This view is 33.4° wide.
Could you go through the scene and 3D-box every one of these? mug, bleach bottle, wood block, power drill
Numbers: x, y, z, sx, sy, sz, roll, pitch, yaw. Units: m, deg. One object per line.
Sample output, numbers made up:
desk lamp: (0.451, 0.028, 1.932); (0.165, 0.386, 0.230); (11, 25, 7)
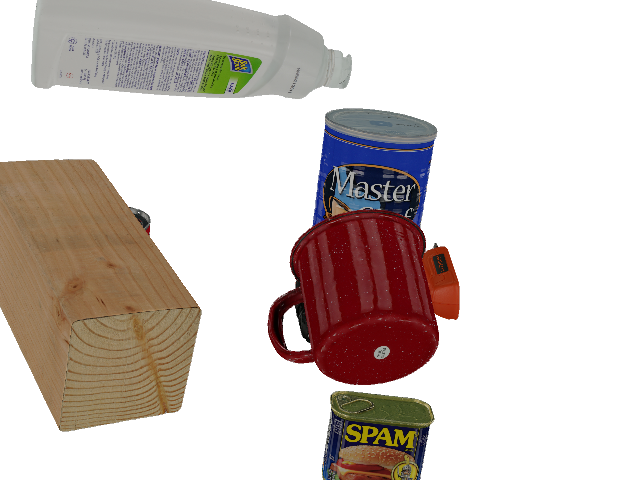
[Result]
mug: (0.019, 0.044, 0.696); (0.117, 0.081, 0.093); (-19, -39, 12)
bleach bottle: (-0.101, -0.152, 0.860); (0.250, 0.068, 0.103); (7, -26, -13)
wood block: (-0.172, 0.030, 0.764); (0.090, 0.091, 0.206); (-5, 34, -32)
power drill: (0.063, 0.059, 1.231); (0.187, 0.057, 0.184); (-2, 28, -1)

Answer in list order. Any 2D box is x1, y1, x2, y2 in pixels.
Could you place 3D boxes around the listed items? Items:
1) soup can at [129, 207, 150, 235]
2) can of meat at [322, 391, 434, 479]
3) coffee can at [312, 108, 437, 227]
soup can: (-0.203, 0.026, 1.070); (0.068, 0.102, 0.068); (2, 26, -1)
can of meat: (0.054, 0.202, 1.055); (0.102, 0.084, 0.057); (7, 16, -4)
coffee can: (0.047, -0.042, 0.988); (0.103, 0.140, 0.103); (7, 19, -2)
